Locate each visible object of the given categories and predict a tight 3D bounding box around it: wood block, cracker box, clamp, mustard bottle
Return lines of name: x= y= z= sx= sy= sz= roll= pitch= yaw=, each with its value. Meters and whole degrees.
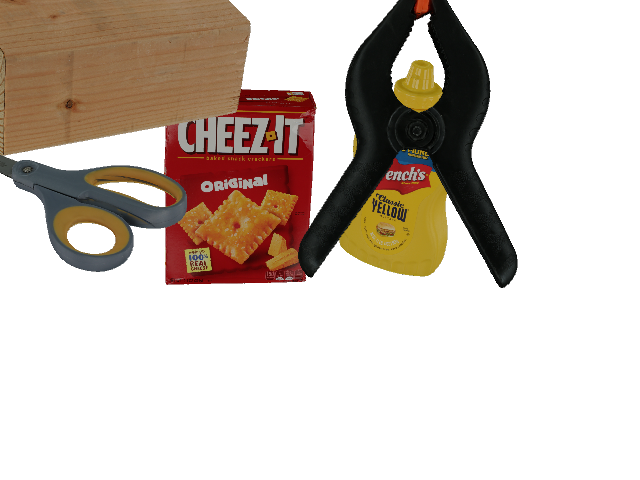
wood block: x=-0.170 y=-0.144 z=0.853 sx=0.205 sy=0.091 sz=0.090 roll=-15 pitch=46 yaw=-33
cracker box: x=-0.093 y=-0.058 z=1.196 sx=0.164 sy=0.214 sz=0.072 roll=0 pitch=23 yaw=-9
clamp: x=0.042 y=-0.054 z=0.587 sx=0.120 sy=0.171 sz=0.039 roll=-6 pitch=1 yaw=-5
mustard bottle: x=0.075 y=-0.066 z=0.937 sx=0.096 sy=0.192 sz=0.058 roll=20 pitch=33 yaw=19

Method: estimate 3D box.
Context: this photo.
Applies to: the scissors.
scissors: x=-0.185 y=-0.027 z=0.672 sx=0.202 sy=0.016 sz=0.096 roll=9 pitch=44 yaw=9
